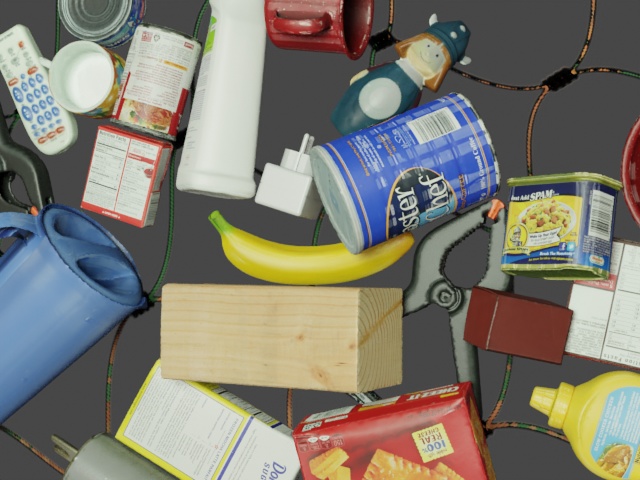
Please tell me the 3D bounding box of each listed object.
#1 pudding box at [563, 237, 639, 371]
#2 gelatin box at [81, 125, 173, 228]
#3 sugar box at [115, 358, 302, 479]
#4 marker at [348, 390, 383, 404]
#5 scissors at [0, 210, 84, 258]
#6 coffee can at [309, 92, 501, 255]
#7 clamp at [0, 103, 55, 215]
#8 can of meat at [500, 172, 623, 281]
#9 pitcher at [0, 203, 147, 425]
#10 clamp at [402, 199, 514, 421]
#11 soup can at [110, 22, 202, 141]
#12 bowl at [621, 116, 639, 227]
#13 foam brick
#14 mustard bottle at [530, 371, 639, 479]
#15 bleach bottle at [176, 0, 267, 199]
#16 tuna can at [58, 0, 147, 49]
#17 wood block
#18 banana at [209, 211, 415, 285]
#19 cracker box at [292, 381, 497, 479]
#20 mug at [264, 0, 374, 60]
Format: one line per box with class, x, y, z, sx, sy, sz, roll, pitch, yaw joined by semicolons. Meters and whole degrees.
pudding box;0.267;0.056;0.950;0.090;0.039;0.113;12;93;15
gelatin box;-0.195;-0.065;1.078;0.073;0.030;0.089;17;100;15
sugar box;-0.101;0.196;1.039;0.176;0.048;0.093;30;95;10
marker;0.028;0.135;1.020;0.121;0.020;0.020;42;98;13
scissors;-0.334;0.032;1.088;0.202;0.096;0.016;-32;98;14
coffee can;0.075;-0.060;0.951;0.140;0.103;0.103;-23;82;-9
clamp;-0.333;-0.086;1.113;0.171;0.039;0.120;35;111;13
can of meat;0.208;-0.010;0.931;0.102;0.057;0.084;-2;76;50
pitcher;-0.304;0.083;1.048;0.243;0.145;0.149;-43;86;13
clamp;0.108;0.053;0.993;0.165;0.036;0.210;23;96;12
soup can;-0.162;-0.156;1.058;0.068;0.068;0.102;16;91;15
bowl;0.344;-0.058;0.925;0.162;0.055;0.162;-1;87;15
foam brick;0.174;0.075;0.943;0.078;0.053;0.051;12;94;-16
mustard bottle;0.278;0.168;0.932;0.192;0.058;0.096;18;95;15
bleach bottle;-0.084;-0.167;1.022;0.068;0.103;0.251;9;89;-19
tuna can;-0.224;-0.242;1.095;0.086;0.033;0.086;-1;87;15
wood block;-0.037;0.086;0.978;0.206;0.090;0.090;0;88;29
banana;-0.009;0.014;1.015;0.198;0.069;0.037;4;46;9
cracker box;0.082;0.250;0.959;0.164;0.072;0.214;-14;92;15
mug;-0.006;-0.214;0.998;0.082;0.117;0.093;8;121;20
